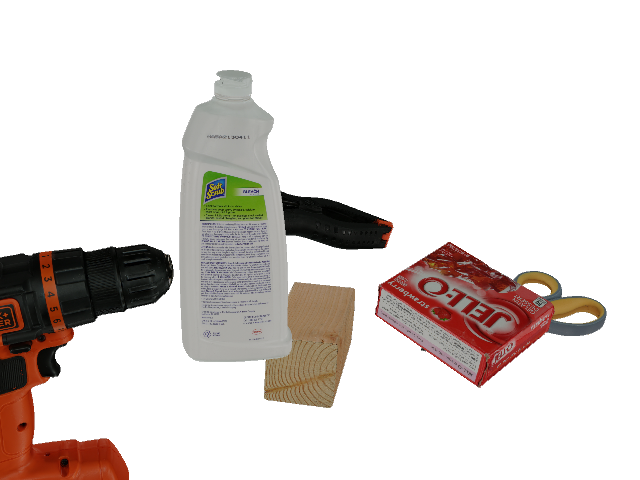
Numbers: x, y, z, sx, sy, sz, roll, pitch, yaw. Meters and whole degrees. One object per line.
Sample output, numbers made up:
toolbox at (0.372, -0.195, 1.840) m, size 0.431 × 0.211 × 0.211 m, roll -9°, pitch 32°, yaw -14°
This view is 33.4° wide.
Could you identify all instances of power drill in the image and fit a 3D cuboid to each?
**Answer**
power drill at (-0.181, 0.095, 0.720) m, size 0.184 × 0.188 × 0.057 m, roll -9°, pitch 25°, yaw -8°

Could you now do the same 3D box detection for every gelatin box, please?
gelatin box at (0.092, 0.044, 0.683) m, size 0.089 × 0.030 × 0.073 m, roll 33°, pitch 45°, yaw 31°

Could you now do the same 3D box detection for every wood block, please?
wood block at (-0.011, 0.135, 1.427) m, size 0.091 × 0.090 × 0.206 m, roll 6°, pitch 18°, yaw 6°

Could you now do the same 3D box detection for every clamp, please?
clamp at (-0.020, -0.022, 1.149) m, size 0.209 × 0.036 × 0.164 m, roll 14°, pitch 20°, yaw -12°

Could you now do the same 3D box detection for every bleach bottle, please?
bleach bottle at (-0.070, -0.020, 0.921) m, size 0.102 × 0.251 × 0.068 m, roll -2°, pitch 22°, yaw -15°

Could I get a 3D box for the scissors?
scissors at (0.158, 0.060, 0.934) m, size 0.201 × 0.016 × 0.096 m, roll -2°, pitch 32°, yaw -24°
